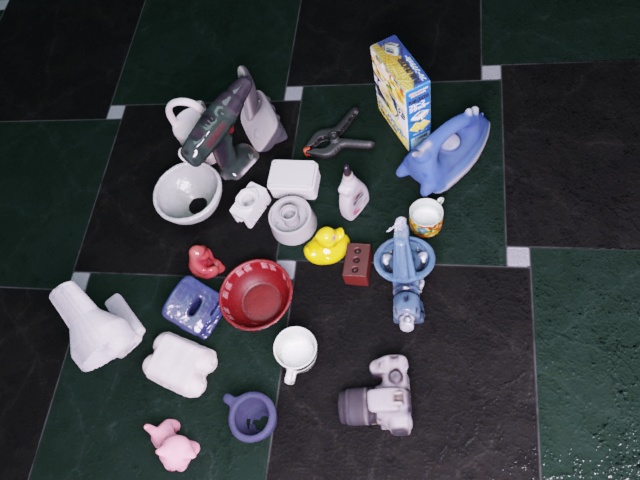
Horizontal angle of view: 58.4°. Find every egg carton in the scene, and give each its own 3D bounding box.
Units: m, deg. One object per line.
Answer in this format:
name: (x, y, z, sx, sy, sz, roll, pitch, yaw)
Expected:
egg carton: (-0.289, 0.258, 1.182, 0.150, 0.069, 0.107, 17, 69, 18)

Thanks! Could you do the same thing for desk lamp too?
desk lamp: (-0.453, 0.177, 1.172, 0.118, 0.214, 0.202, -41, 64, -10)

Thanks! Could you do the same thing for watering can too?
watering can: (-0.299, -0.264, 1.370, 0.101, 0.194, 0.172, -21, 62, 1)

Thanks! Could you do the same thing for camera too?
camera: (0.102, 0.291, 1.072, 0.136, 0.101, 0.143, -6, 63, 8)

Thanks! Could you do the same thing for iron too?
iron: (0.288, -0.221, 1.265, 0.258, 0.142, 0.118, -42, 64, -10)

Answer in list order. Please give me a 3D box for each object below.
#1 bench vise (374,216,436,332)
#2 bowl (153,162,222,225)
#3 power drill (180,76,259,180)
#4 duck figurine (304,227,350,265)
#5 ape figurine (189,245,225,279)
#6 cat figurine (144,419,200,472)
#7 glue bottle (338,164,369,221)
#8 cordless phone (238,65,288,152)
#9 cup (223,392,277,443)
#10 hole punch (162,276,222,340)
bench vise: (0.175, 0.061, 1.104, 0.121, 0.220, 0.207, -19, 62, 2)
bowl: (-0.304, -0.100, 1.358, 0.167, 0.075, 0.167, -4, 63, 9)
power drill: (-0.216, -0.242, 1.335, 0.075, 0.209, 0.230, 33, 74, 24)
duck figurine: (0.011, 0.004, 1.239, 0.104, 0.086, 0.077, -20, 62, 1)
ape figurine: (-0.261, 0.042, 1.270, 0.076, 0.092, 0.077, -13, 62, 5)
cat figurine: (-0.284, 0.392, 1.088, 0.127, 0.118, 0.067, 33, 74, 23)
glue bottle: (0.067, -0.111, 1.236, 0.037, 0.173, 0.078, 29, 73, 23)
cordless phone: (-0.154, -0.315, 1.372, 0.094, 0.185, 0.147, -29, 62, -4)
cup: (-0.130, 0.338, 1.097, 0.117, 0.095, 0.092, 28, 72, 22)
hole punch: (-0.264, 0.143, 1.222, 0.101, 0.091, 0.109, 22, 70, 20)
